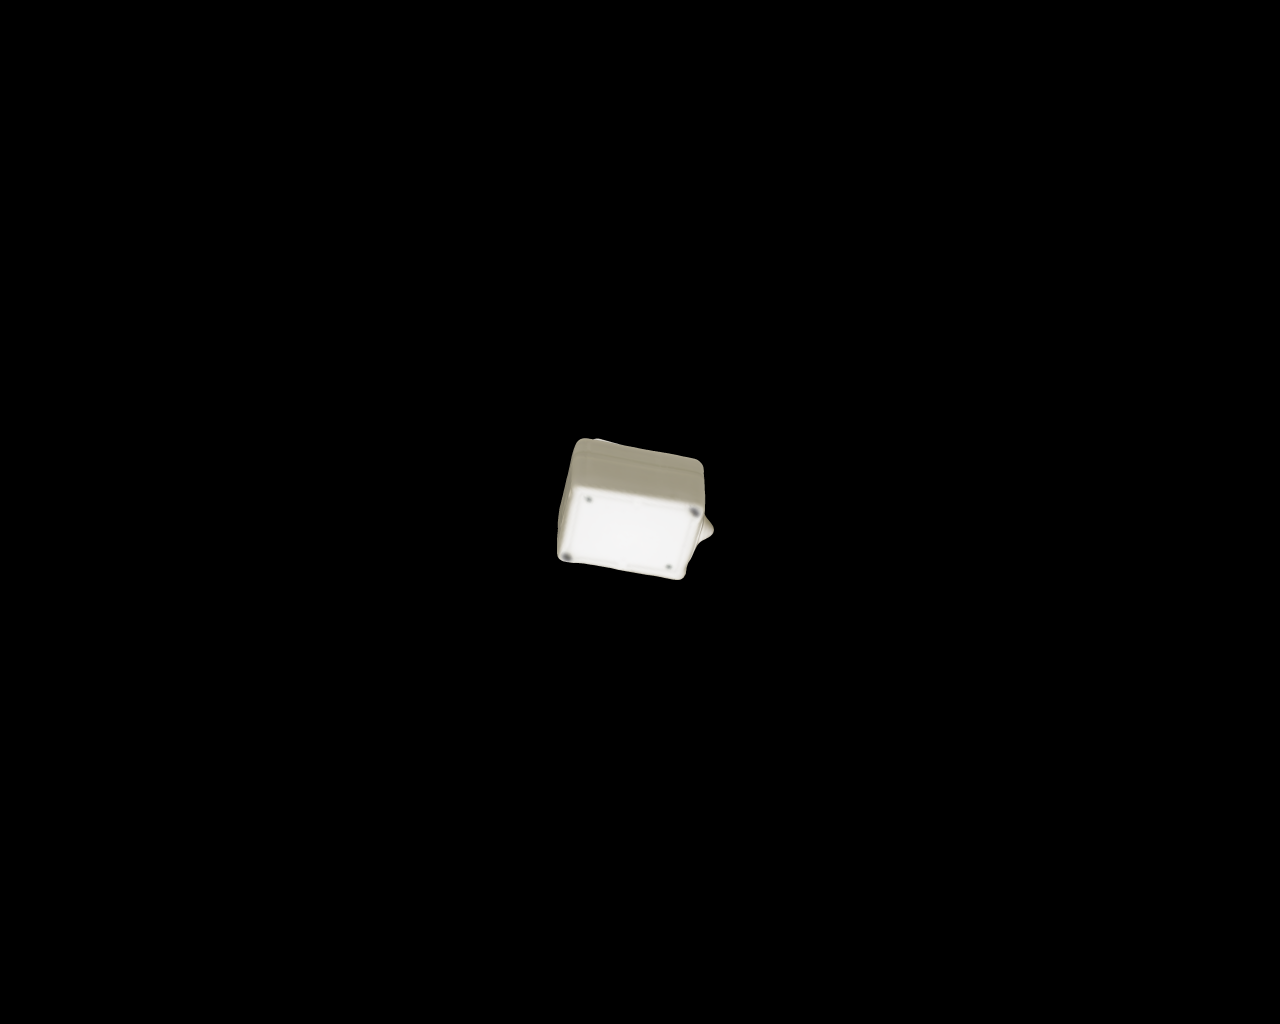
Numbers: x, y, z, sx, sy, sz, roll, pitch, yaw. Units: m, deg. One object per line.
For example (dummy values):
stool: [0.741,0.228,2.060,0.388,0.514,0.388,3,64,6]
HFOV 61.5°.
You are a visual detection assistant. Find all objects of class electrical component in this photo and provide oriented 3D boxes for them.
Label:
electrical component: [0.001,-0.003,0.650,0.096,0.061,0.061,10,37,-8]
